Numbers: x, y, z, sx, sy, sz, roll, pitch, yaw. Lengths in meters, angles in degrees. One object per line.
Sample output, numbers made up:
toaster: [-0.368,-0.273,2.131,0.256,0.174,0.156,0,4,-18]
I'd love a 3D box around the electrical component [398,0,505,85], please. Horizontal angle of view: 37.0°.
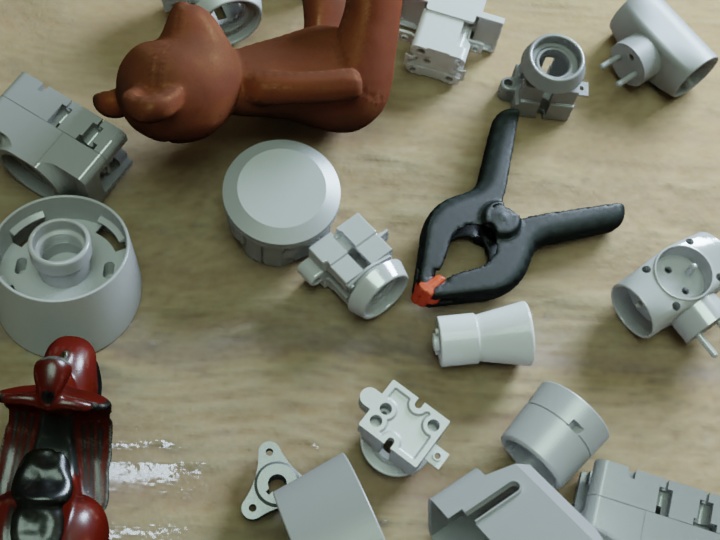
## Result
electrical component: [0.065,-0.180,0.823,0.081,0.042,0.063,17,70,3]

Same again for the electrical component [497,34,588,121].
electrical component: [0.141,-0.144,0.806,0.066,0.055,0.048,6,67,-3]

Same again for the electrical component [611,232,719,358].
electrical component: [0.230,0.024,0.748,0.077,0.044,0.079,-30,72,-16]

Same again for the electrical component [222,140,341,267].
electrical component: [-0.055,-0.046,0.749,0.080,0.051,0.080,2,67,-4]

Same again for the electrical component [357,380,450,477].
electrical component: [0.026,0.105,0.689,0.066,0.055,0.048,36,69,10]

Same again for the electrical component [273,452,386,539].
electrical component: [-0.016,0.169,0.633,0.060,0.108,0.108,-23,71,-7]

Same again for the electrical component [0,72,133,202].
electrical component: [-0.214,-0.086,0.752,0.089,0.050,0.055,31,68,8]

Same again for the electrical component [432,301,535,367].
electrical component: [0.082,0.046,0.728,0.065,0.044,0.044,-5,67,-2]

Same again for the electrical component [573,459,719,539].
electrical component: [0.182,0.164,0.681,0.089,0.050,0.055,17,66,2]

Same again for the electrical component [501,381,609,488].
electrical component: [0.125,0.108,0.698,0.055,0.055,0.047,41,73,12]

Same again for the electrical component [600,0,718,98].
electrical component: [0.221,-0.167,0.829,0.079,0.044,0.077,-33,73,-17]

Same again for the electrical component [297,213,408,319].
electrical component: [0.000,0.000,0.738,0.066,0.048,0.055,-36,67,-18]

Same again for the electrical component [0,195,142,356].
electrical component: [-0.198,0.001,0.723,0.099,0.064,0.099,3,53,-4]

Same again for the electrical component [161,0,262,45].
electrical component: [-0.108,-0.206,0.810,0.078,0.058,0.057,-20,68,-13]
